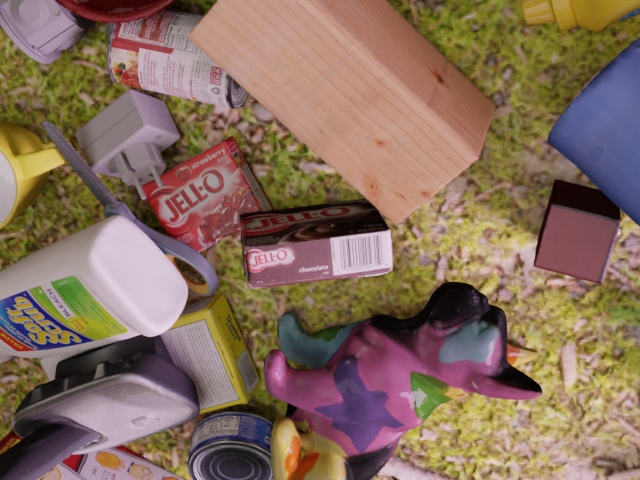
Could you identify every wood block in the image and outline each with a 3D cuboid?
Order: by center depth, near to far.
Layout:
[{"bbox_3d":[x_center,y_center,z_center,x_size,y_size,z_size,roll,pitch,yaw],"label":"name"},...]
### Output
[{"bbox_3d":[0.020,-0.123,0.778,0.206,0.090,0.090,41,126,-11],"label":"wood block"}]

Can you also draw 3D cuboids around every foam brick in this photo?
[{"bbox_3d":[0.193,-0.008,0.802,0.051,0.078,0.053,15,108,10],"label":"foam brick"}]

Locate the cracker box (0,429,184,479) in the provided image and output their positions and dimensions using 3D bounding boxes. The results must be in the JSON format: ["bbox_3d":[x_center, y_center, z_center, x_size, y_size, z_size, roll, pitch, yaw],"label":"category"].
[{"bbox_3d":[-0.204,0.253,0.938,0.214,0.164,0.072,28,114,4],"label":"cracker box"}]

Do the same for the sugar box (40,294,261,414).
[{"bbox_3d":[-0.150,0.116,0.945,0.176,0.048,0.093,-16,104,21],"label":"sugar box"}]

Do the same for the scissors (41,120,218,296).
[{"bbox_3d":[-0.146,-0.016,0.867,0.096,0.016,0.201,5,136,29],"label":"scissors"}]

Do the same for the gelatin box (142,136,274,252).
[{"bbox_3d":[-0.095,-0.034,0.890,0.089,0.030,0.073,-25,100,19],"label":"gelatin box"}]

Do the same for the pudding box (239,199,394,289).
[{"bbox_3d":[-0.005,0.001,0.831,0.113,0.090,0.039,-5,109,-5],"label":"pudding box"}]

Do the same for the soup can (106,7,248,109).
[{"bbox_3d":[-0.107,-0.146,0.837,0.102,0.068,0.068,14,110,9],"label":"soup can"}]

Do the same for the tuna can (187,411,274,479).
[{"bbox_3d":[-0.073,0.190,0.937,0.086,0.033,0.086,2,130,2],"label":"tuna can"}]

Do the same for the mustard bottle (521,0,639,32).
[{"bbox_3d":[0.232,-0.185,0.725,0.192,0.096,0.058,-16,103,18],"label":"mustard bottle"}]

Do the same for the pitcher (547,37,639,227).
[{"bbox_3d":[0.279,-0.033,0.700,0.243,0.149,0.145,49,120,14],"label":"pitcher"}]

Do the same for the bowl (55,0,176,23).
[{"bbox_3d":[-0.144,-0.243,0.803,0.162,0.055,0.162,2,97,15],"label":"bowl"}]

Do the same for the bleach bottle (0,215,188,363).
[{"bbox_3d":[-0.233,0.061,0.917,0.251,0.068,0.102,-22,116,38],"label":"bleach bottle"}]
